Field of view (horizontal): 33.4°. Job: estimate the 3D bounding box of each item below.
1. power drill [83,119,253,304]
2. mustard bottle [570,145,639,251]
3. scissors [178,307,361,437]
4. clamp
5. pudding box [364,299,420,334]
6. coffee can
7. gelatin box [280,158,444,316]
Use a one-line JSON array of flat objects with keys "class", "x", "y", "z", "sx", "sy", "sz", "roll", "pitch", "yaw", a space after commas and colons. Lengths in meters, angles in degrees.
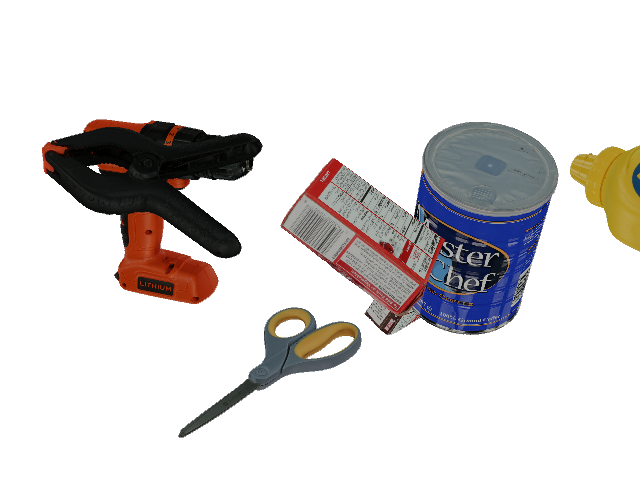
[{"class": "power drill", "x": -0.149, "y": -0.030, "z": 1.086, "sx": 0.185, "sy": 0.188, "sz": 0.057, "roll": 11, "pitch": 30, "yaw": 22}, {"class": "mustard bottle", "x": 0.238, "y": -0.018, "z": 0.662, "sx": 0.096, "sy": 0.058, "sz": 0.192, "roll": -29, "pitch": 38, "yaw": -32}, {"class": "scissors", "x": -0.056, "y": 0.107, "z": 0.927, "sx": 0.201, "sy": 0.016, "sz": 0.096, "roll": -20, "pitch": 36, "yaw": -30}, {"class": "clamp", "x": -0.128, "y": -0.056, "z": 0.840, "sx": 0.171, "sy": 0.120, "sz": 0.039, "roll": 19, "pitch": -44, "yaw": 1}, {"class": "pudding box", "x": 0.110, "y": 0.044, "z": 1.123, "sx": 0.113, "sy": 0.039, "sz": 0.090, "roll": -25, "pitch": -26, "yaw": -44}, {"class": "coffee can", "x": 0.124, "y": -0.009, "z": 0.852, "sx": 0.103, "sy": 0.103, "sz": 0.140, "roll": 2, "pitch": -45, "yaw": -3}, {"class": "gelatin box", "x": 0.027, "y": -0.003, "z": 0.632, "sx": 0.089, "sy": 0.030, "sz": 0.073, "roll": 37, "pitch": 25, "yaw": -1}]
